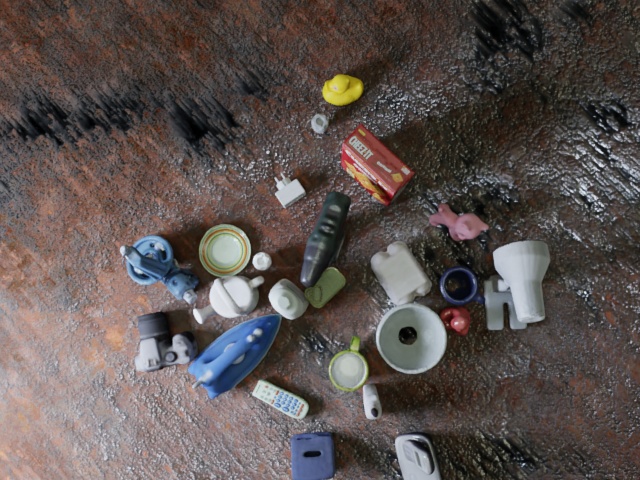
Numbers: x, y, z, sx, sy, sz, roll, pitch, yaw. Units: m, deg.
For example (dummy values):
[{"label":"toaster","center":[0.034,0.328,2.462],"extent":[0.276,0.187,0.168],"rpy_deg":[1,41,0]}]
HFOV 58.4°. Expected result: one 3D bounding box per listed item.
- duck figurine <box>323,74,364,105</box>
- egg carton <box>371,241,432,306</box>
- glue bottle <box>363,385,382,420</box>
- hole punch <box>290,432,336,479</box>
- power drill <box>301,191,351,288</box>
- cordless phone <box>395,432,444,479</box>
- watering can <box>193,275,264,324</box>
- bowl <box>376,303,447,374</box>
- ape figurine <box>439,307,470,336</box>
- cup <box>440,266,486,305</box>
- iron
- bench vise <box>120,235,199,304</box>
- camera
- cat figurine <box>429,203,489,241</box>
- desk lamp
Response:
[{"label":"duck figurine","center":[0.058,-0.387,1.436],"extent":[0.104,0.086,0.077],"rpy_deg":[-6,85,1]},{"label":"egg carton","center":[0.196,0.084,1.399],"extent":[0.107,0.069,0.150],"rpy_deg":[-34,85,-2]},{"label":"glue bottle","center":[0.122,0.384,1.323],"extent":[0.037,0.173,0.078],"rpy_deg":[-9,85,1]},{"label":"hole punch","center":[-0.018,0.512,1.356],"extent":[0.108,0.091,0.101],"rpy_deg":[-5,85,1]},{"label":"power drill","center":[0.012,0.005,1.341],"extent":[0.075,0.208,0.230],"rpy_deg":[18,86,3]},{"label":"cordless phone","center":[0.234,0.524,1.302],"extent":[0.094,0.185,0.147],"rpy_deg":[-18,85,0]},{"label":"watering can","center":[-0.211,0.138,1.342],"extent":[0.101,0.194,0.173],"rpy_deg":[36,87,5]},{"label":"bowl","center":[0.218,0.235,1.383],"extent":[0.167,0.075,0.167],"rpy_deg":[0,85,1]},{"label":"ape figurine","center":[0.330,0.195,1.375],"extent":[0.076,0.092,0.078],"rpy_deg":[-30,85,-1]},{"label":"cup","center":[0.339,0.117,1.380],"extent":[0.117,0.095,0.092],"rpy_deg":[32,87,4]},{"label":"iron","center":[-0.197,0.264,1.357],"extent":[0.258,0.141,0.118],"rpy_deg":[-42,85,-2]},{"label":"bench vise","center":[-0.371,0.060,1.340],"extent":[0.207,0.220,0.121],"rpy_deg":[24,86,4]},{"label":"camera","center":[-0.383,0.242,1.384],"extent":[0.143,0.101,0.137],"rpy_deg":[-13,85,0]},{"label":"cat figurine","center":[0.336,-0.043,1.383],"extent":[0.127,0.118,0.067],"rpy_deg":[33,87,4]},{"label":"desk lamp","center":[0.456,0.110,1.319],"extent":[0.118,0.213,0.203],"rpy_deg":[-3,85,1]}]
